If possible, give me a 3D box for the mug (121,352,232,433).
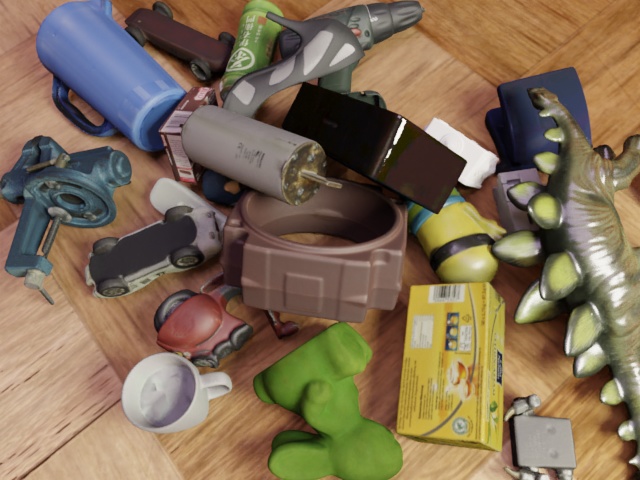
[{"bbox_3d":[-0.154,0.174,0.609,0.110,0.107,0.081,-20,66,-7],"label":"mug"}]

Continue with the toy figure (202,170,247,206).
[{"bbox_3d":[-0.083,-0.079,0.745,0.155,0.057,0.064,-2,44,9],"label":"toy figure"}]

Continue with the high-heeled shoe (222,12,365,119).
[{"bbox_3d":[-0.048,-0.191,0.736,0.145,0.086,0.248,25,101,-12],"label":"high-heeled shoe"}]

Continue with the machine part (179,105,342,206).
[{"bbox_3d":[-0.080,-0.101,0.626,0.244,0.079,0.079,27,70,32],"label":"machine part"}]

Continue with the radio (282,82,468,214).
[{"bbox_3d":[0.059,-0.115,0.649,0.073,0.131,0.230,-61,36,10],"label":"radio"}]

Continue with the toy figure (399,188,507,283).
[{"bbox_3d":[0.154,-0.016,0.674,0.089,0.082,0.180,-29,67,-11],"label":"toy figure"}]

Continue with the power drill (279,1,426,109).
[{"bbox_3d":[0.054,-0.270,0.807,0.232,0.086,0.207,-6,68,6],"label":"power drill"}]

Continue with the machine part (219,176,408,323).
[{"bbox_3d":[-0.001,-0.002,0.628,0.201,0.087,0.201,8,29,6],"label":"machine part"}]

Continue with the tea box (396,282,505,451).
[{"bbox_3d":[0.147,0.137,0.594,0.098,0.068,0.169,-5,63,34],"label":"tea box"}]

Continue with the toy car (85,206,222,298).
[{"bbox_3d":[-0.223,0.017,0.707,0.202,0.056,0.073,-22,70,14],"label":"toy car"}]

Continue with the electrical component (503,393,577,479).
[{"bbox_3d":[0.233,0.218,0.573,0.078,0.045,0.102,5,66,11],"label":"electrical component"}]

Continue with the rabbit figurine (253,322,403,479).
[{"bbox_3d":[0.013,0.193,0.578,0.159,0.121,0.170,-33,80,-5],"label":"rabbit figurine"}]

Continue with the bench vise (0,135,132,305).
[{"bbox_3d":[-0.375,-0.042,0.732,0.224,0.128,0.241,-1,58,5],"label":"bench vise"}]

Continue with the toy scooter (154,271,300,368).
[{"bbox_3d":[-0.104,0.093,0.659,0.184,0.075,0.135,-39,64,-16],"label":"toy scooter"}]

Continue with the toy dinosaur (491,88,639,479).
[{"bbox_3d":[0.309,0.040,0.597,0.199,0.105,0.471,-15,78,-11],"label":"toy dinosaur"}]

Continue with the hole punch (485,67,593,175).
[{"bbox_3d":[0.296,-0.159,0.721,0.142,0.092,0.116,-14,68,-3],"label":"hole punch"}]

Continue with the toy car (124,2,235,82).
[{"bbox_3d":[-0.229,-0.324,0.882,0.202,0.053,0.089,27,67,14],"label":"toy car"}]
